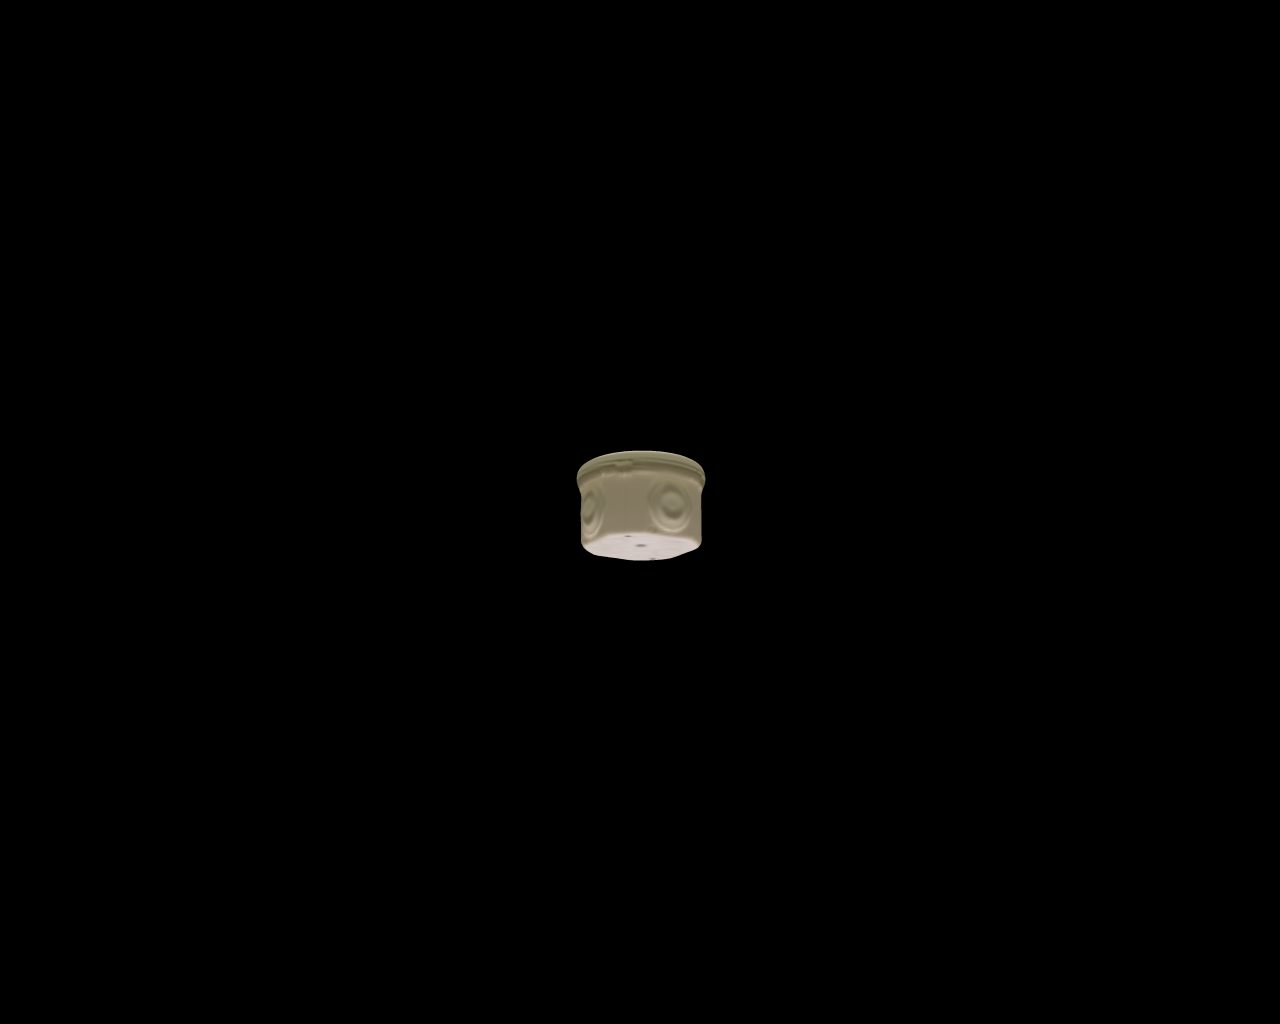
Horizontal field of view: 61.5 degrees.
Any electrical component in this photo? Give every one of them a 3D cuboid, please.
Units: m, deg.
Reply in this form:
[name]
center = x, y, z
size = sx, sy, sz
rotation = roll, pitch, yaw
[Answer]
[electrical component]
center = 0.001, -0.003, 0.650
size = 0.080, 0.051, 0.080
rotation = 0, -16, 0
